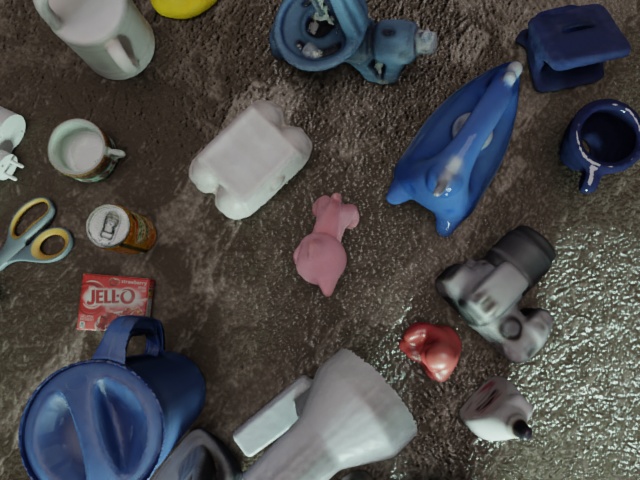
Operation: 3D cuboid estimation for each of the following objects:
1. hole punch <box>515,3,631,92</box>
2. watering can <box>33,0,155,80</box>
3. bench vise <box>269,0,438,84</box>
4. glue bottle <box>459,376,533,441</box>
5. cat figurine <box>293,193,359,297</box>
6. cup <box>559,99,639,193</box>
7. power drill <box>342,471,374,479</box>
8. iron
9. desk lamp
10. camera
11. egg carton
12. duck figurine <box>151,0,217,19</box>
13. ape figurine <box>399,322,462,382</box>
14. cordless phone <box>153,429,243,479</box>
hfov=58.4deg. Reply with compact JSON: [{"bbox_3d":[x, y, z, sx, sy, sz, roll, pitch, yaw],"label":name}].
[{"bbox_3d":[0.325,-0.258,0.741,0.108,0.091,0.101,-13,85,0],"label":"hole punch"},{"bbox_3d":[-0.285,-0.283,0.697,0.173,0.194,0.101,34,86,4],"label":"watering can"},{"bbox_3d":[0.036,-0.272,0.680,0.207,0.220,0.121,-9,85,0],"label":"bench vise"},{"bbox_3d":[0.211,0.202,0.659,0.037,0.173,0.078,42,87,4],"label":"glue bottle"},{"bbox_3d":[0.006,0.003,0.707,0.067,0.118,0.128,16,85,2],"label":"cat figurine"},{"bbox_3d":[0.341,-0.108,0.725,0.091,0.095,0.118,19,85,3],"label":"cup"},{"bbox_3d":[0.036,0.334,0.631,0.229,0.208,0.075,-32,85,-2],"label":"power drill"},{"bbox_3d":[0.190,-0.139,0.706,0.118,0.141,0.258,32,86,4],"label":"iron"},{"bbox_3d":[-0.004,0.217,0.639,0.203,0.213,0.118,-39,85,-3],"label":"desk lamp"},{"bbox_3d":[0.238,0.059,0.708,0.137,0.101,0.143,-44,86,-3],"label":"camera"},{"bbox_3d":[-0.088,-0.103,0.742,0.107,0.069,0.150,44,87,4],"label":"egg carton"},{"bbox_3d":[-0.183,-0.348,0.757,0.104,0.086,0.077,-18,85,-1],"label":"duck figurine"},{"bbox_3d":[0.142,0.138,0.706,0.076,0.092,0.078,-14,85,0],"label":"ape figurine"},{"bbox_3d":[-0.163,0.306,0.647,0.094,0.185,0.148,34,86,4],"label":"cordless phone"}]
